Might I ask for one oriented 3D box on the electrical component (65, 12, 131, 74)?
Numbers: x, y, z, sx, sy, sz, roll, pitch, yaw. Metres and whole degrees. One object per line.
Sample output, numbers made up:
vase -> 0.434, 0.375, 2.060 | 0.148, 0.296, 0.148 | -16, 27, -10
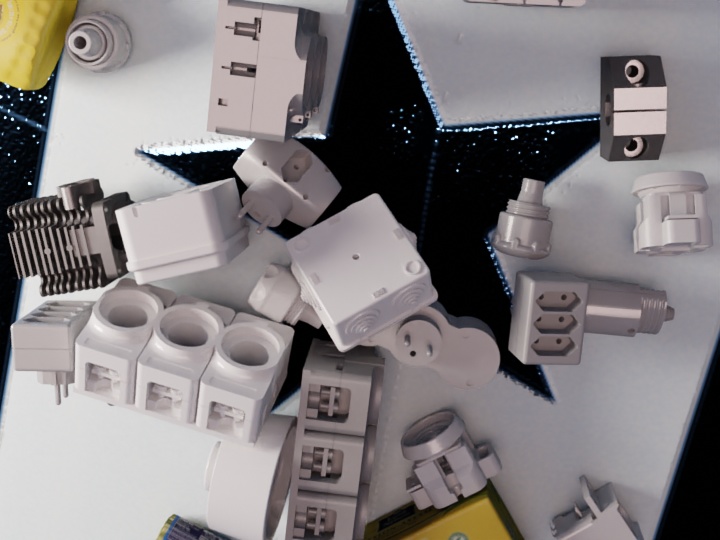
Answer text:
electrical component -> -0.206, -0.175, 0.828 | 0.048, 0.062, 0.048 | 1, 102, 3

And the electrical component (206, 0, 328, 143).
electrical component -> -0.063, -0.146, 0.782 | 0.062, 0.150, 0.089 | 8, 102, 2

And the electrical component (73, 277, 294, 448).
electrical component -> -0.137, 0.068, 0.848 | 0.150, 0.089, 0.061 | 17, 127, 5

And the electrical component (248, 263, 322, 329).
electrical component -> -0.056, 0.025, 0.874 | 0.062, 0.043, 0.043 | 31, 102, -5

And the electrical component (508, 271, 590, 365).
electrical component -> 0.142, 0.033, 0.849 | 0.047, 0.076, 0.065 | 2, 102, -11

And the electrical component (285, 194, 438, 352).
electrical component -> 0.000, 0.000, 0.827 | 0.100, 0.048, 0.099 | -29, 63, -7

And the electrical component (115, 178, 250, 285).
electrical component -> -0.133, -0.031, 0.830 | 0.078, 0.113, 0.057 | -12, 99, 6

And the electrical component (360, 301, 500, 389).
electrical component -> 0.047, 0.053, 0.859 | 0.138, 0.073, 0.052 | 24, 102, -3

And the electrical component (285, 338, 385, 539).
electrical component -> -0.019, 0.142, 0.874 | 0.062, 0.089, 0.150 | 7, 102, 1

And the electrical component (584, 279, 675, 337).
electrical component -> 0.211, 0.031, 0.862 | 0.081, 0.043, 0.043 | 5, 102, 2

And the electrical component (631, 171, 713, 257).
electrical component -> 0.241, -0.044, 0.832 | 0.058, 0.078, 0.057 | -2, 83, 3

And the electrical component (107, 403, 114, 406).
electrical component -> -0.189, 0.090, 0.897 | 0.046, 0.040, 0.040 | -8, 102, -1

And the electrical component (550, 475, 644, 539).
electrical component -> 0.199, 0.220, 0.905 | 0.064, 0.042, 0.081 | -32, 98, 11

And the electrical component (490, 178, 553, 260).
electrical component -> 0.132, -0.041, 0.851 | 0.048, 0.048, 0.062 | 11, 96, 0

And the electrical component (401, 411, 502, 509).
electrical component -> 0.069, 0.154, 0.889 | 0.078, 0.058, 0.057 | -27, 102, 8

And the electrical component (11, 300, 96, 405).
electrical component -> -0.244, 0.071, 0.872 | 0.047, 0.083, 0.075 | 1, 102, 3

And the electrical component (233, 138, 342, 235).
electrical component -> -0.066, -0.061, 0.843 | 0.077, 0.043, 0.079 | 40, 58, -6

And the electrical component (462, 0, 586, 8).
electrical component -> 0.122, -0.223, 0.805 | 0.089, 0.055, 0.050 | 3, 103, 2

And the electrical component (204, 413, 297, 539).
electrical component -> -0.092, 0.166, 0.876 | 0.060, 0.108, 0.108 | 12, 103, 6
